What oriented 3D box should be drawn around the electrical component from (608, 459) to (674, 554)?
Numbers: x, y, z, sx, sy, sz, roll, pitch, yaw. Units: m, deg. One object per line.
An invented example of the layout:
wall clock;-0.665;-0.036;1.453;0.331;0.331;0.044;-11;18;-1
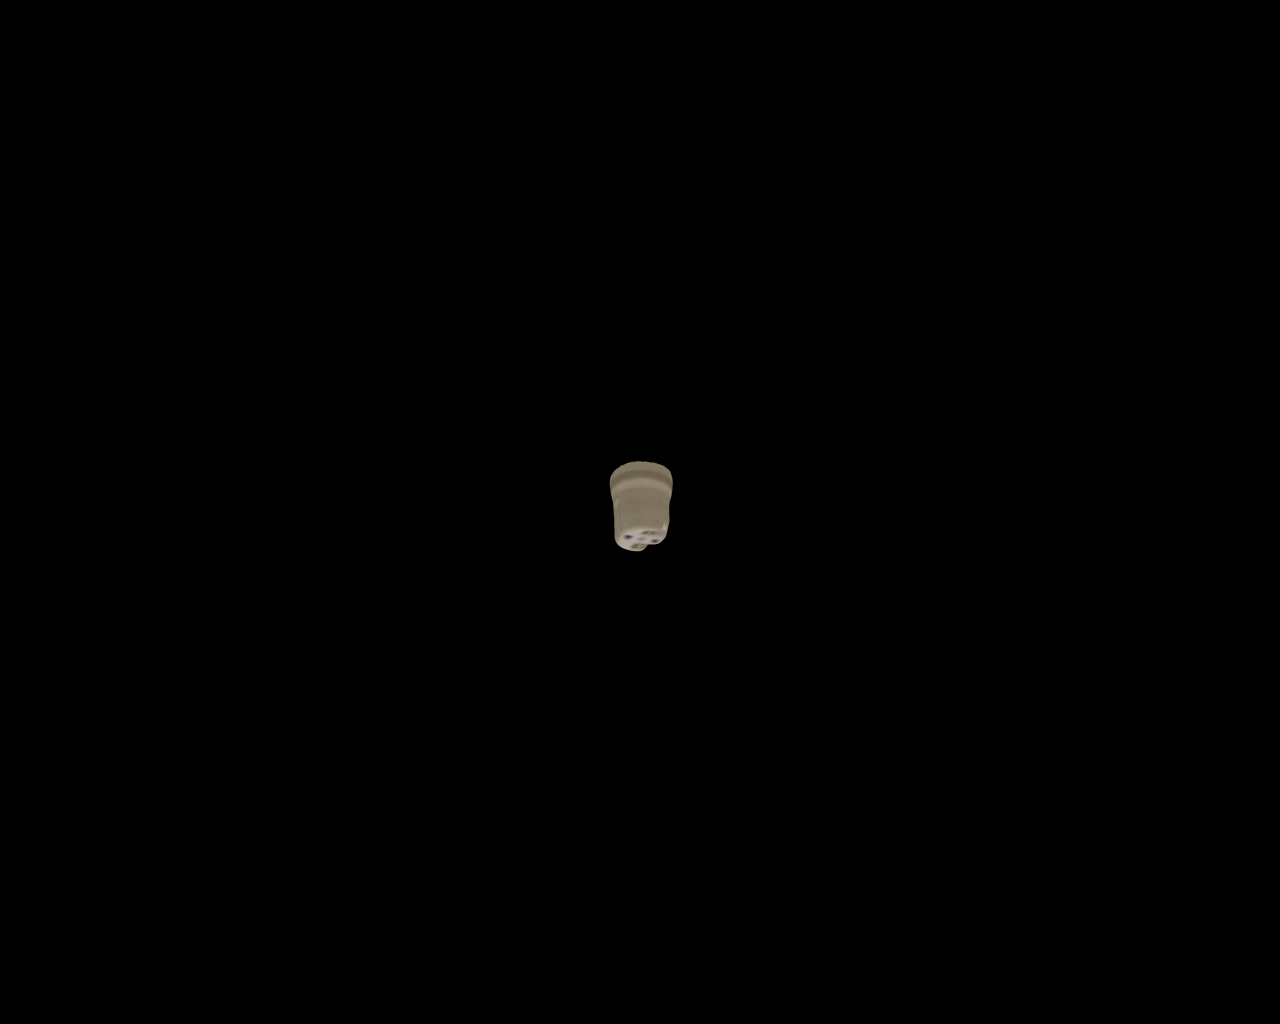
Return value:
electrical component;0.001;-0.003;0.650;0.040;0.046;0.040;0;-31;0
